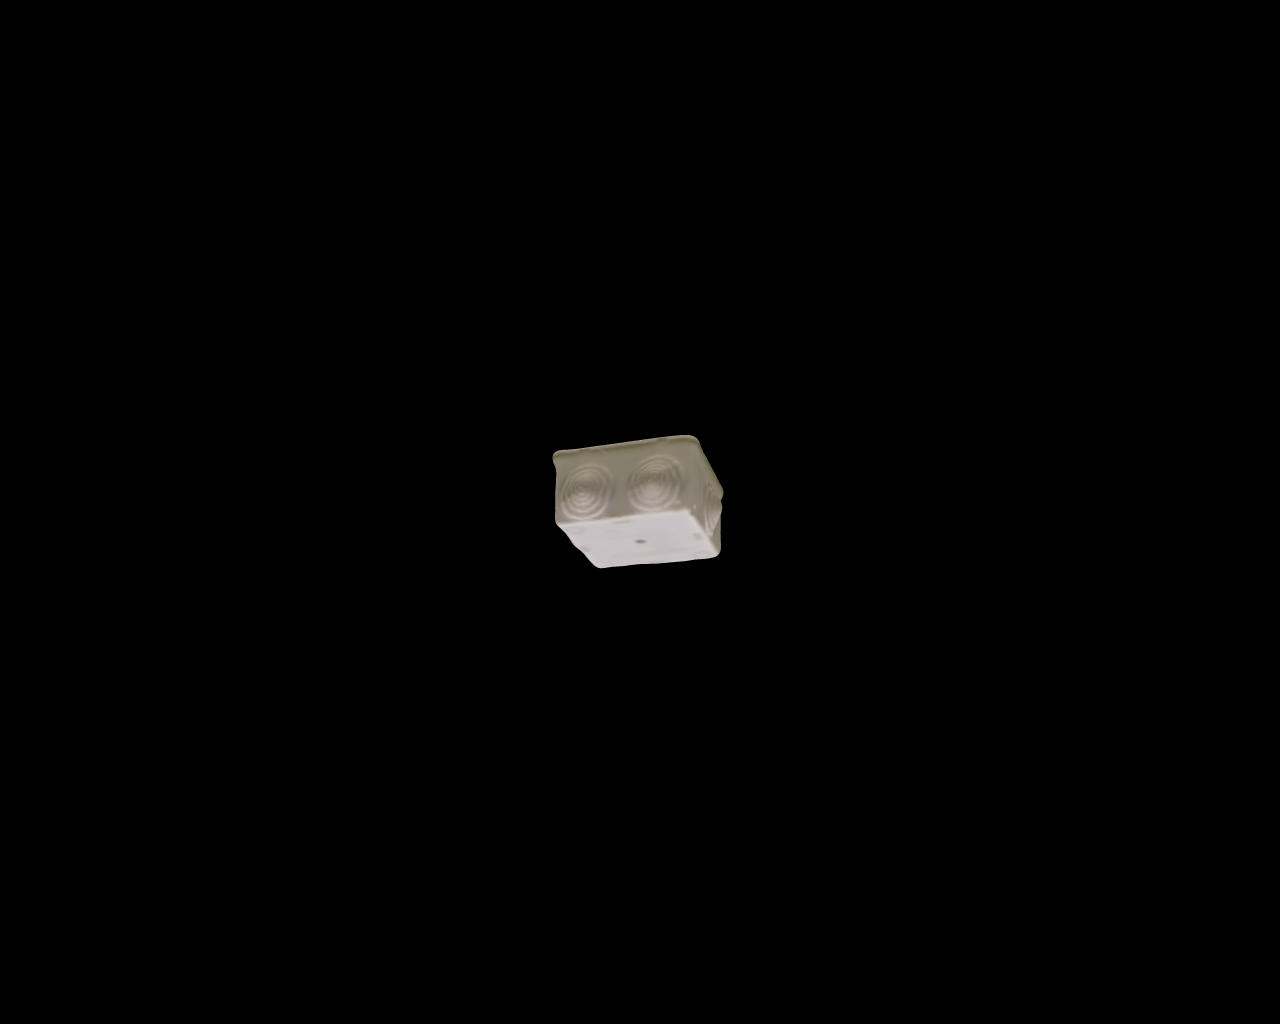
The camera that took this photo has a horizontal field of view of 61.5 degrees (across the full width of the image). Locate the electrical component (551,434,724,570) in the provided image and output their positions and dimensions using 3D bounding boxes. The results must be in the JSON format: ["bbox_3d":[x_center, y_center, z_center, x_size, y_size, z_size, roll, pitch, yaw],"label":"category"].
[{"bbox_3d":[0.001,-0.003,0.650,0.100,0.048,0.099,-6,-23,14],"label":"electrical component"}]
